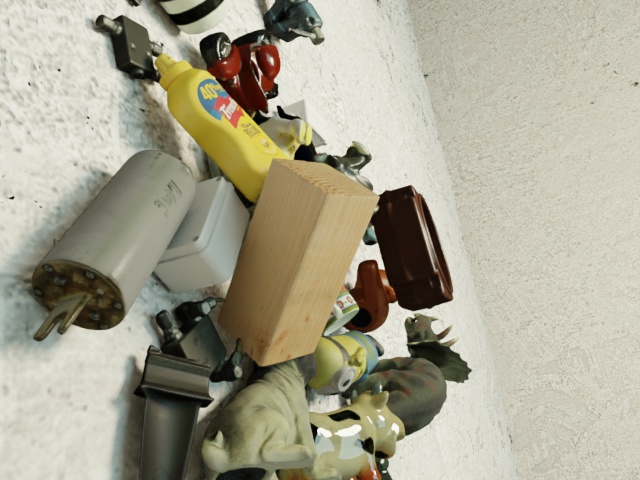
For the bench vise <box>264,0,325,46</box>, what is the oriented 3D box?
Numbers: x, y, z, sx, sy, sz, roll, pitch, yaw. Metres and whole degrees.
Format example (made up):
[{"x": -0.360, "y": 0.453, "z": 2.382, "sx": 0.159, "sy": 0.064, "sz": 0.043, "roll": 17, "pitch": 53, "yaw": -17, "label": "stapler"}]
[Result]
[{"x": -0.015, "y": -0.486, "z": 0.985, "sx": 0.128, "sy": 0.241, "sz": 0.224, "roll": 10, "pitch": 50, "yaw": -62, "label": "bench vise"}]

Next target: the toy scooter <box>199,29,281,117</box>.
[{"x": -0.103, "y": -0.236, "z": 0.795, "sx": 0.135, "sy": 0.075, "sz": 0.184, "roll": 68, "pitch": 26, "yaw": -14, "label": "toy scooter"}]

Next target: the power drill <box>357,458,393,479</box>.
[{"x": 0.056, "y": 0.399, "z": 0.732, "sx": 0.207, "sy": 0.086, "sz": 0.231, "roll": -78, "pitch": 147, "yaw": -56, "label": "power drill"}]

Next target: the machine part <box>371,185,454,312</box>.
[{"x": 0.164, "y": 0.017, "z": 0.936, "sx": 0.201, "sy": 0.087, "sz": 0.201, "roll": 29, "pitch": 47, "yaw": -67, "label": "machine part"}]

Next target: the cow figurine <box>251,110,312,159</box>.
[{"x": -0.071, "y": -0.092, "z": 0.754, "sx": 0.068, "sy": 0.098, "sz": 0.167, "roll": -41, "pitch": 143, "yaw": -71, "label": "cow figurine"}]

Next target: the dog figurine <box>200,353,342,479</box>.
[{"x": -0.068, "y": 0.173, "z": 0.591, "sx": 0.172, "sy": 0.121, "sz": 0.191, "roll": 56, "pitch": 14, "yaw": -48, "label": "dog figurine"}]

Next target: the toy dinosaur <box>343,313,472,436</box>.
[{"x": 0.147, "y": 0.253, "z": 0.899, "sx": 0.131, "sy": 0.192, "sz": 0.405, "roll": 69, "pitch": 21, "yaw": -6, "label": "toy dinosaur"}]

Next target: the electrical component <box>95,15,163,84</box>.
[{"x": -0.208, "y": -0.211, "z": 0.598, "sx": 0.094, "sy": 0.021, "sz": 0.063, "roll": 10, "pitch": 66, "yaw": -66, "label": "electrical component"}]

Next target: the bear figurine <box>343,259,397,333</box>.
[{"x": 0.084, "y": 0.081, "z": 0.964, "sx": 0.131, "sy": 0.120, "sz": 0.196, "roll": 65, "pitch": 22, "yaw": -12, "label": "bear figurine"}]

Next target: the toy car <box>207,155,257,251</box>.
[{"x": -0.088, "y": -0.047, "z": 0.701, "sx": 0.056, "sy": 0.074, "sz": 0.201, "roll": -25, "pitch": 98, "yaw": -71, "label": "toy car"}]

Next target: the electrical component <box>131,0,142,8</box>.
[{"x": -0.228, "y": -0.319, "z": 0.593, "sx": 0.119, "sy": 0.048, "sz": 0.075, "roll": 48, "pitch": 34, "yaw": -44, "label": "electrical component"}]

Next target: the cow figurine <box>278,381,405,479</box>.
[{"x": 0.032, "y": 0.255, "z": 0.704, "sx": 0.195, "sy": 0.085, "sz": 0.127, "roll": 9, "pitch": 59, "yaw": -35, "label": "cow figurine"}]

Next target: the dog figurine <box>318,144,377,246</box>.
[{"x": 0.033, "y": -0.097, "z": 0.978, "sx": 0.191, "sy": 0.109, "sz": 0.219, "roll": 55, "pitch": 24, "yaw": -54, "label": "dog figurine"}]

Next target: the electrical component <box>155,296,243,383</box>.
[{"x": -0.120, "y": 0.106, "z": 0.557, "sx": 0.102, "sy": 0.045, "sz": 0.078, "roll": 70, "pitch": 21, "yaw": -9, "label": "electrical component"}]

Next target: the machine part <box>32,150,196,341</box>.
[{"x": -0.171, "y": -0.007, "z": 0.472, "sx": 0.079, "sy": 0.079, "sz": 0.243, "roll": 60, "pitch": 26, "yaw": -30, "label": "machine part"}]

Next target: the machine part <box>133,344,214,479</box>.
[{"x": -0.134, "y": 0.168, "z": 0.476, "sx": 0.084, "sy": 0.039, "sz": 0.139, "roll": 32, "pitch": 48, "yaw": -37, "label": "machine part"}]

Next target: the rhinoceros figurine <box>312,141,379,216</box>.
[{"x": 0.016, "y": -0.062, "z": 0.725, "sx": 0.112, "sy": 0.073, "sz": 0.190, "roll": 49, "pitch": 48, "yaw": -6, "label": "rhinoceros figurine"}]

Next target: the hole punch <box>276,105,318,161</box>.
[{"x": -0.058, "y": -0.128, "z": 0.839, "sx": 0.142, "sy": 0.092, "sz": 0.116, "roll": 63, "pitch": -4, "yaw": -20, "label": "hole punch"}]

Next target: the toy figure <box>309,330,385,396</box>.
[{"x": 0.031, "y": 0.180, "z": 0.814, "sx": 0.180, "sy": 0.089, "sz": 0.082, "roll": -7, "pitch": 120, "yaw": -63, "label": "toy figure"}]
